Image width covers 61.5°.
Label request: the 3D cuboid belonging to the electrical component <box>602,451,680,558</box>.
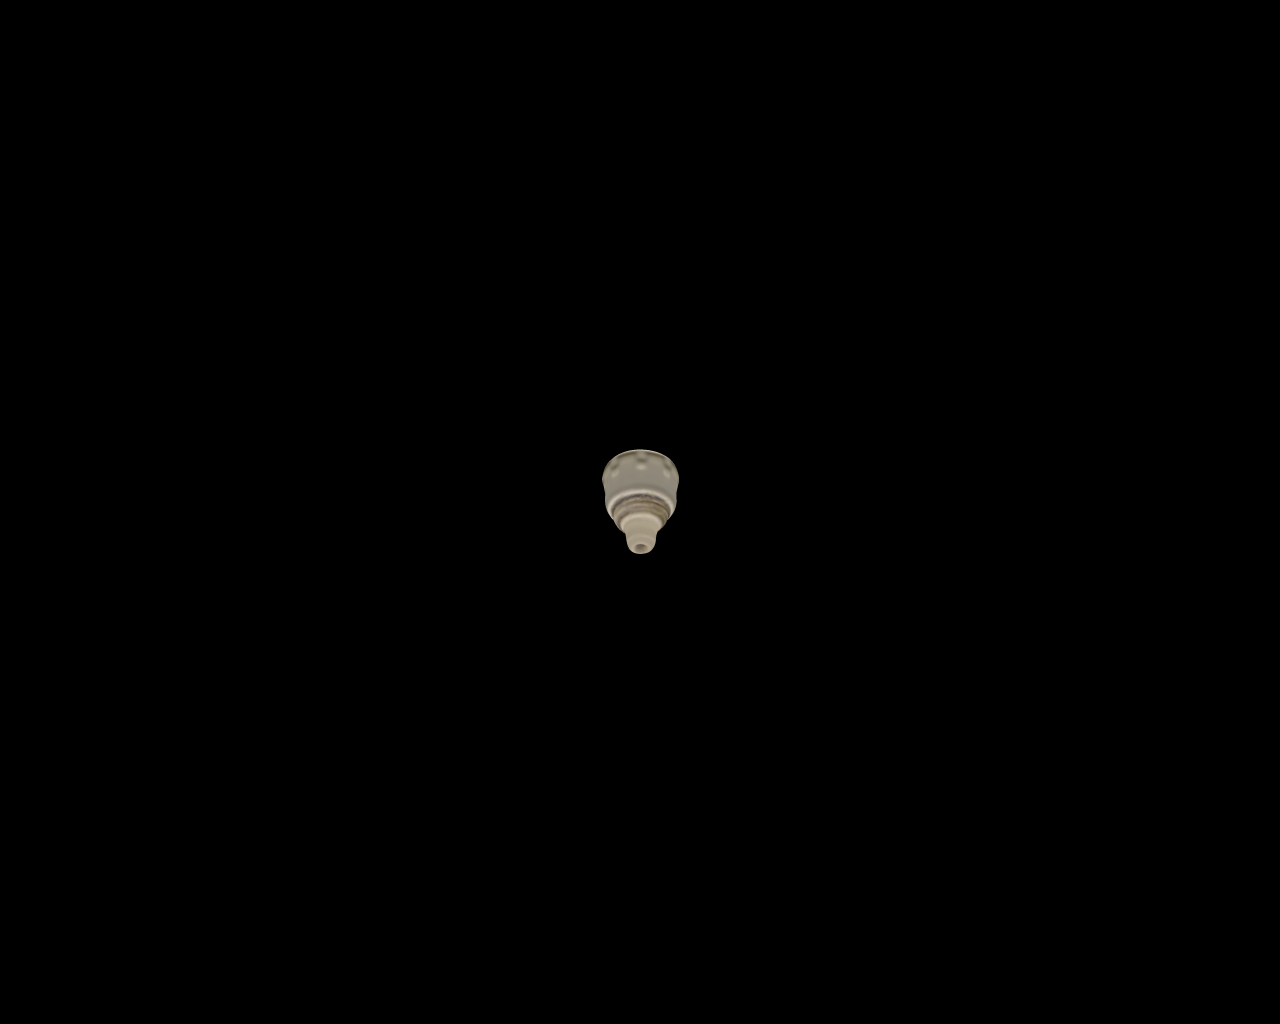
[{"bbox_3d":[0.001,-0.003,0.650,0.048,0.062,0.048,0,-36,0],"label":"electrical component"}]
